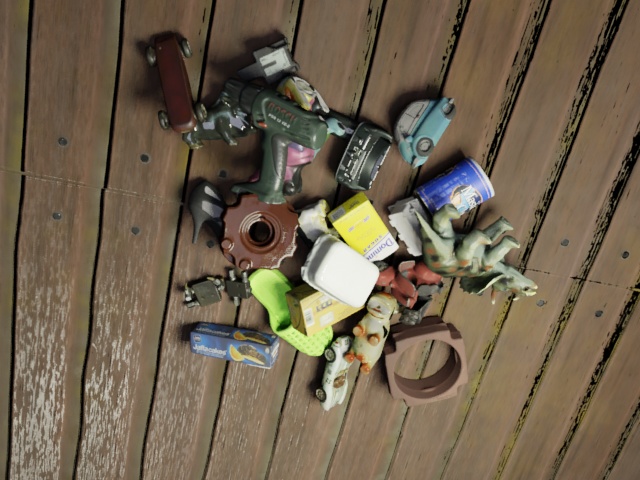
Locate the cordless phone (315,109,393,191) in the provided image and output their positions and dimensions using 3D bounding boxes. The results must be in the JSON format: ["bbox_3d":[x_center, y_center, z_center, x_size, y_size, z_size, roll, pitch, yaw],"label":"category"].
[{"bbox_3d":[0.050,-0.196,1.149,0.184,0.089,0.146,24,107,-2],"label":"cordless phone"}]

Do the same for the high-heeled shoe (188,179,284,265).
[{"bbox_3d":[-0.180,-0.033,1.197,0.248,0.086,0.145,18,77,-30],"label":"high-heeled shoe"}]

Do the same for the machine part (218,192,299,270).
[{"bbox_3d":[-0.128,-0.018,1.132,0.179,0.056,0.179,-2,97,-16],"label":"machine part"}]

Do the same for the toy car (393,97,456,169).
[{"bbox_3d":[0.209,-0.237,1.128,0.103,0.109,0.161,30,97,3],"label":"toy car"}]

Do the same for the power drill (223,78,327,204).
[{"bbox_3d":[-0.108,-0.184,1.032,0.232,0.086,0.207,23,101,18],"label":"power drill"}]

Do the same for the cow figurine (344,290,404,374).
[{"bbox_3d":[0.131,0.203,1.257,0.086,0.127,0.194,25,125,20],"label":"cow figurine"}]

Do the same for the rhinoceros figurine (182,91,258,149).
[{"bbox_3d":[-0.197,-0.247,1.103,0.190,0.073,0.112,-12,101,1],"label":"rhinoceros figurine"}]

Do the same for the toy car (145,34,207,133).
[{"bbox_3d":[-0.282,-0.305,1.054,0.089,0.053,0.202,-15,81,3],"label":"toy car"}]

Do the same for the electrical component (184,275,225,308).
[{"bbox_3d":[-0.267,0.118,1.241,0.102,0.045,0.078,-12,110,-1],"label":"electrical component"}]

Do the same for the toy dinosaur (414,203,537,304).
[{"bbox_3d":[0.304,0.032,1.168,0.405,0.131,0.192,14,125,-28],"label":"toy dinosaur"}]

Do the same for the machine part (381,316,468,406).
[{"bbox_3d":[0.257,0.300,1.339,0.201,0.087,0.200,-13,111,-2],"label":"machine part"}]

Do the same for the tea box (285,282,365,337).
[{"bbox_3d":[0.013,0.136,1.225,0.169,0.068,0.098,-22,114,-31],"label":"tea box"}]

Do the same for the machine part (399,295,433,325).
[{"bbox_3d":[0.228,0.168,1.268,0.039,0.139,0.084,40,108,17],"label":"machine part"}]

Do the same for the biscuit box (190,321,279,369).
[{"bbox_3d":[-0.201,0.243,1.256,0.203,0.063,0.059,8,109,10],"label":"biscuit box"}]

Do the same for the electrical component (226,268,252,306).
[{"bbox_3d":[-0.186,0.111,1.243,0.063,0.021,0.093,8,113,27],"label":"electrical component"}]

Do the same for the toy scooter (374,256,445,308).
[{"bbox_3d":[0.212,0.098,1.215,0.184,0.135,0.075,-2,124,-22],"label":"toy scooter"}]

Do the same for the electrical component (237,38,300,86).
[{"bbox_3d":[-0.106,-0.350,1.081,0.119,0.048,0.074,-27,110,5],"label":"electrical component"}]

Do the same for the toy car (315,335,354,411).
[{"bbox_3d":[0.041,0.326,1.327,0.073,0.056,0.201,-10,119,-47],"label":"toy car"}]

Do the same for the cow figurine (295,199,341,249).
[{"bbox_3d":[-0.002,-0.002,1.208,0.098,0.068,0.167,-18,109,18],"label":"cow figurine"}]

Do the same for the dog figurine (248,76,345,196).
[{"bbox_3d":[-0.074,-0.200,1.108,0.219,0.108,0.191,-39,83,24],"label":"dog figurine"}]
